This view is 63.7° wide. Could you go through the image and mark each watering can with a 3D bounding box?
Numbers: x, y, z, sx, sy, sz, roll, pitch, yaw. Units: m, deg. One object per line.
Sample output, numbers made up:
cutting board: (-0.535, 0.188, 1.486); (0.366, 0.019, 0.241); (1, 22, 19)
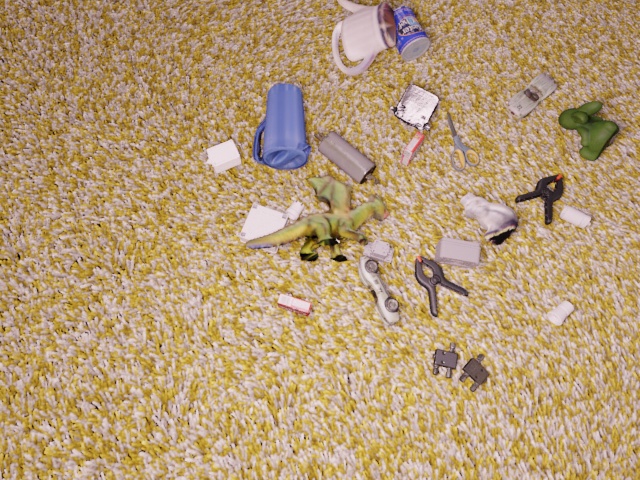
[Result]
watering can: (0.134, -0.698, 1.659); (0.223, 0.103, 0.352); (-12, 72, 28)

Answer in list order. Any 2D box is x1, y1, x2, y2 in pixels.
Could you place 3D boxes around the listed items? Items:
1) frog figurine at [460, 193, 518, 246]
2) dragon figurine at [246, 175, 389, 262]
frog figurine: (0.483, -0.078, 1.468); (0.137, 0.120, 0.162); (0, 56, -37)
dragon figurine: (0.004, -0.073, 1.442); (0.410, 0.119, 0.248); (4, 59, -11)
